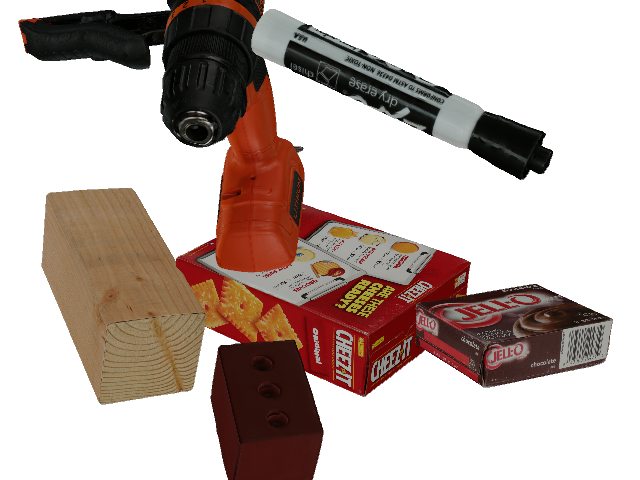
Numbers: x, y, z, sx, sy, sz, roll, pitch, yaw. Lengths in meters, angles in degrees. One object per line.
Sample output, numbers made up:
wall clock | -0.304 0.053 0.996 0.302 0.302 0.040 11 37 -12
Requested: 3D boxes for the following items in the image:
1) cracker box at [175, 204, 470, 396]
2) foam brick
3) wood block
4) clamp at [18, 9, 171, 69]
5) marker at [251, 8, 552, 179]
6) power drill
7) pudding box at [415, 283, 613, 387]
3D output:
cracker box | 0.002 0.045 0.966 0.214 0.072 0.163 20 33 33
foam brick | -0.035 0.109 0.666 0.053 0.051 0.078 -3 43 -18
wood block | -0.187 0.044 0.986 0.090 0.091 0.206 -5 36 -28
clamp | -0.159 -0.163 0.836 0.172 0.039 0.120 13 23 35
marker | 0.029 -0.054 0.396 0.121 0.020 0.020 27 8 16
power drill | -0.049 -0.070 0.631 0.057 0.184 0.188 -1 -45 6
pudding box | 0.138 0.066 0.774 0.113 0.039 0.090 -5 18 -26
